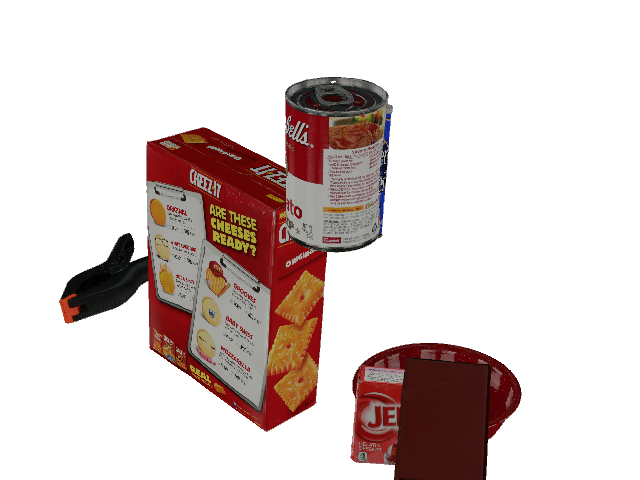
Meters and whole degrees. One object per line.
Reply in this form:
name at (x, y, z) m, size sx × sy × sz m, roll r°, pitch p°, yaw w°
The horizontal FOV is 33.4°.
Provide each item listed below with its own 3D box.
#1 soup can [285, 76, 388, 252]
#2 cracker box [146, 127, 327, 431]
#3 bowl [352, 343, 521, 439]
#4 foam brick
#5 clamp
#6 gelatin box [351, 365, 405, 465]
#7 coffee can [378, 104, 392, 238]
soup can at (0.010, -0.052, 0.723) m, size 0.068 × 0.102 × 0.068 m, roll 1°, pitch 28°, yaw -1°
cracker box at (-0.073, 0.030, 0.915) m, size 0.071 × 0.214 × 0.164 m, roll -23°, pitch 39°, yaw -40°
bowl at (0.111, 0.162, 1.035) m, size 0.162 × 0.055 × 0.162 m, roll -1°, pitch 25°, yaw 0°
foam brick at (0.071, 0.115, 0.629) m, size 0.051 × 0.078 × 0.053 m, roll 6°, pitch -30°, yaw 4°
clamp at (-0.212, 0.038, 1.174) m, size 0.120 × 0.039 × 0.171 m, roll -4°, pitch 27°, yaw 30°
gelatin box at (0.071, 0.140, 0.840) m, size 0.089 × 0.073 × 0.030 m, roll 5°, pitch 20°, yaw 3°
coffee can at (0.021, -0.077, 1.139) m, size 0.103 × 0.140 × 0.103 m, roll 4°, pitch 12°, yaw -1°
